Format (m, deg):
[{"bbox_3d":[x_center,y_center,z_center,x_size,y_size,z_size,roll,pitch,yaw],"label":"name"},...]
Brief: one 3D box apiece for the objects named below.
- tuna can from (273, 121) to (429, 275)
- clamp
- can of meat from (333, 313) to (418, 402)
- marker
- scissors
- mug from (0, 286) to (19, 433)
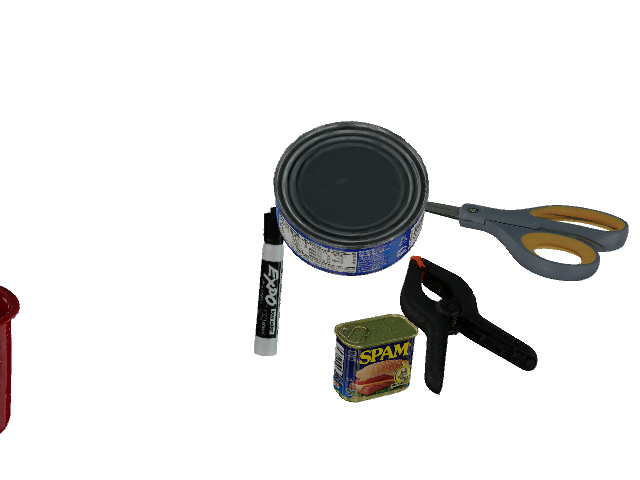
[{"bbox_3d":[0.017,-0.023,0.599,0.086,0.086,0.034,0,-33,0],"label":"tuna can"},{"bbox_3d":[0.141,0.081,1.080,0.120,0.039,0.171,0,45,-19],"label":"clamp"},{"bbox_3d":[0.066,0.146,1.320,0.102,0.084,0.057,-9,28,-24],"label":"can of meat"},{"bbox_3d":[-0.040,0.033,0.857,0.020,0.121,0.020,5,13,-1],"label":"marker"},{"bbox_3d":[0.113,-0.007,0.753,0.202,0.016,0.096,5,30,12],"label":"scissors"},{"bbox_3d":[-0.237,0.079,0.634,0.093,0.081,0.117,20,24,36],"label":"mug"}]
